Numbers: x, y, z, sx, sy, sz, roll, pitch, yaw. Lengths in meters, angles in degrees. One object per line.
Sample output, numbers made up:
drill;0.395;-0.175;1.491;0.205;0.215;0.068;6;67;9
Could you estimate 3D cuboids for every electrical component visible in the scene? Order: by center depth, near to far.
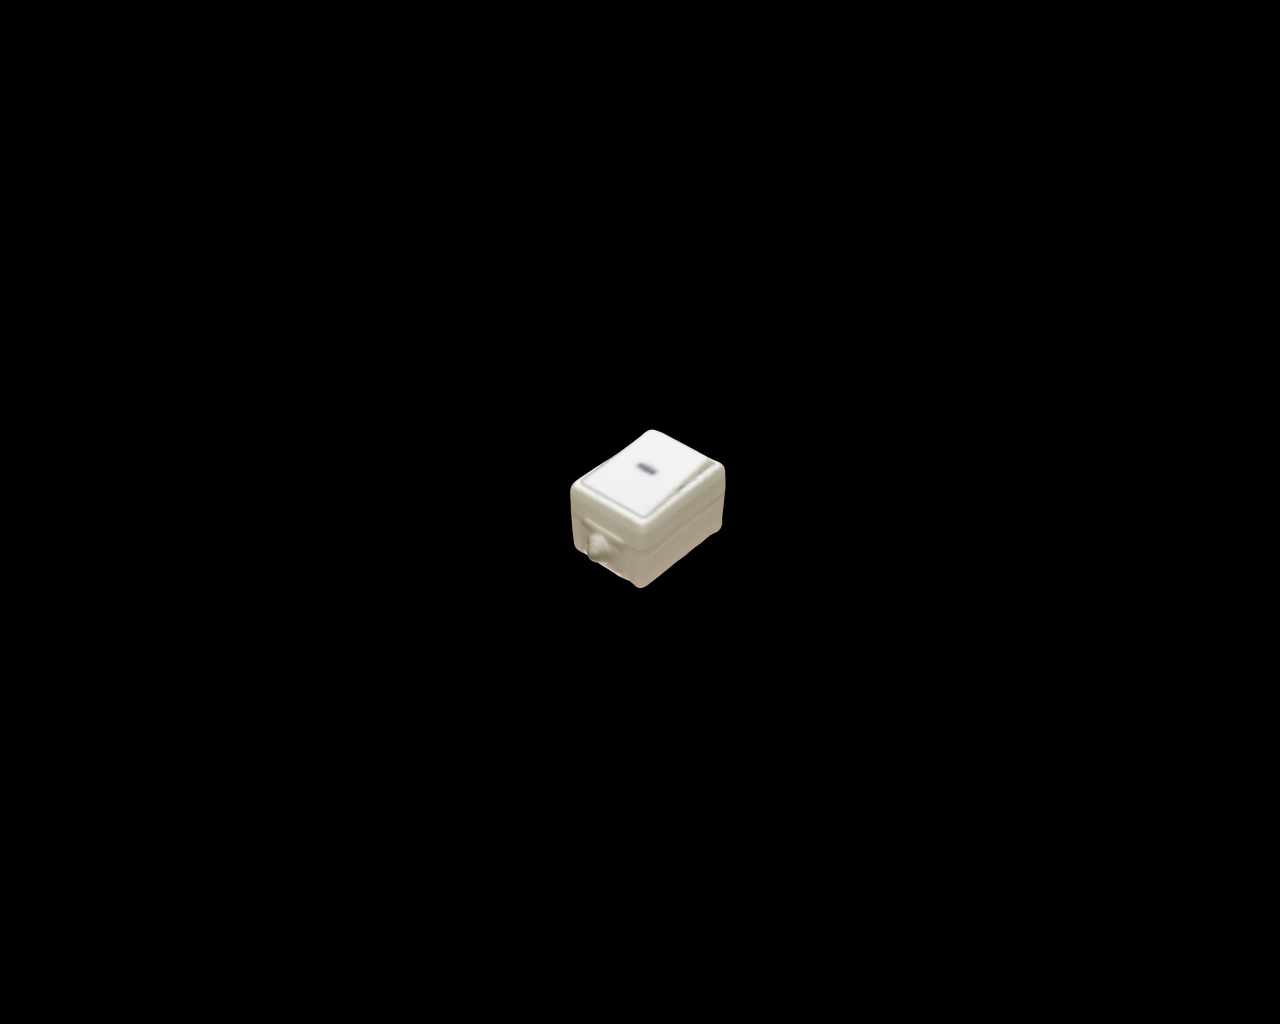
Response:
electrical component;0.001;-0.003;0.650;0.062;0.061;0.096;31;49;31
